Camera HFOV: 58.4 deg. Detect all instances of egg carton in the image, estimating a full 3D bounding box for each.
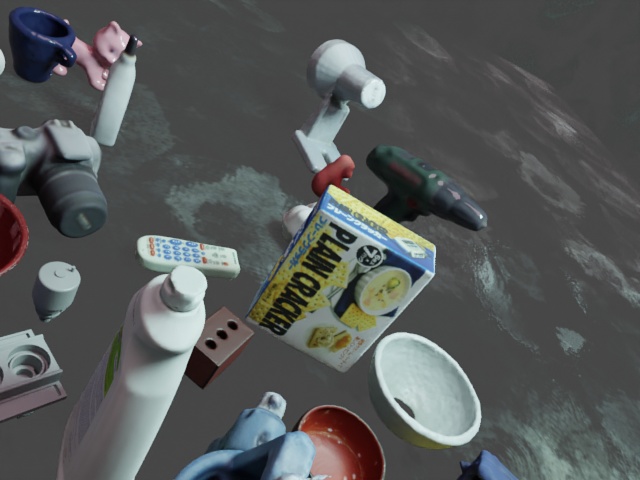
[{"bbox_3d":[0.008,0.003,0.922,0.150,0.069,0.107,49,36,19],"label":"egg carton"}]

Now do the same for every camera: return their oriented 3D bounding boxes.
[{"bbox_3d":[-0.325,-0.076,0.698,0.144,0.100,0.136,-7,52,-45],"label":"camera"}]

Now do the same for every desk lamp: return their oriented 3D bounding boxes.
[{"bbox_3d":[0.037,-0.266,1.148,0.118,0.213,0.203,6,43,-37],"label":"desk lamp"}]

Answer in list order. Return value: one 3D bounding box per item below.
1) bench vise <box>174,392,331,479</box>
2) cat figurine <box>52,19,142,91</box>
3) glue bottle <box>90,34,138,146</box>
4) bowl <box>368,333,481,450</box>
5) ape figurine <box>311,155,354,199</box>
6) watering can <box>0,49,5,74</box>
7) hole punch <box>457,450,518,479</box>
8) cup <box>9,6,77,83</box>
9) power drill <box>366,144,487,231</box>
[{"bbox_3d":[-0.066,0.197,0.482,0.122,0.219,0.207,20,36,-22],"label":"bench vise"},{"bbox_3d":[-0.366,-0.318,0.944,0.128,0.117,0.067,17,38,-26],"label":"cat figurine"},{"bbox_3d":[-0.297,-0.225,0.841,0.037,0.173,0.078,14,39,-29],"label":"glue bottle"},{"bbox_3d":[0.126,0.211,0.764,0.168,0.074,0.167,23,35,-18],"label":"bowl"},{"bbox_3d":[0.032,-0.118,1.071,0.076,0.092,0.077,21,36,-20],"label":"ape figurine"},{"bbox_3d":[-0.481,-0.281,0.730,0.173,0.194,0.101,22,36,-19],"label":"watering can"},{"bbox_3d":[0.224,0.317,0.707,0.108,0.091,0.101,46,35,16],"label":"hole punch"},{"bbox_3d":[-0.421,-0.282,0.873,0.117,0.095,0.092,41,34,9],"label":"cup"},{"bbox_3d":[0.144,-0.042,0.971,0.076,0.208,0.229,-16,58,-49],"label":"power drill"}]
